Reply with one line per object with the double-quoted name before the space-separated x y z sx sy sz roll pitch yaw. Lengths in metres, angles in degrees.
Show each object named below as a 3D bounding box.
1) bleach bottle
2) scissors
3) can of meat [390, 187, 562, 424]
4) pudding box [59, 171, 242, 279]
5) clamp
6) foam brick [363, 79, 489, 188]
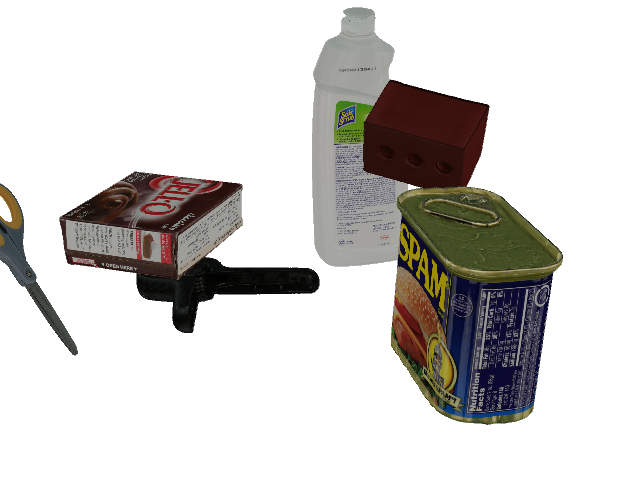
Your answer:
"bleach bottle" 0.043 -0.100 1.035 0.102 0.251 0.068 -7 29 -14
"scissors" -0.302 0.020 1.102 0.016 0.201 0.096 -26 26 25
"can of meat" 0.072 0.030 0.528 0.057 0.084 0.102 -4 25 -14
"pudding box" -0.117 -0.013 0.758 0.090 0.039 0.113 6 24 18
"clamp" -0.128 0.046 1.068 0.210 0.036 0.164 9 19 42
"foam brick" 0.076 -0.074 0.777 0.078 0.051 0.053 17 -39 16
